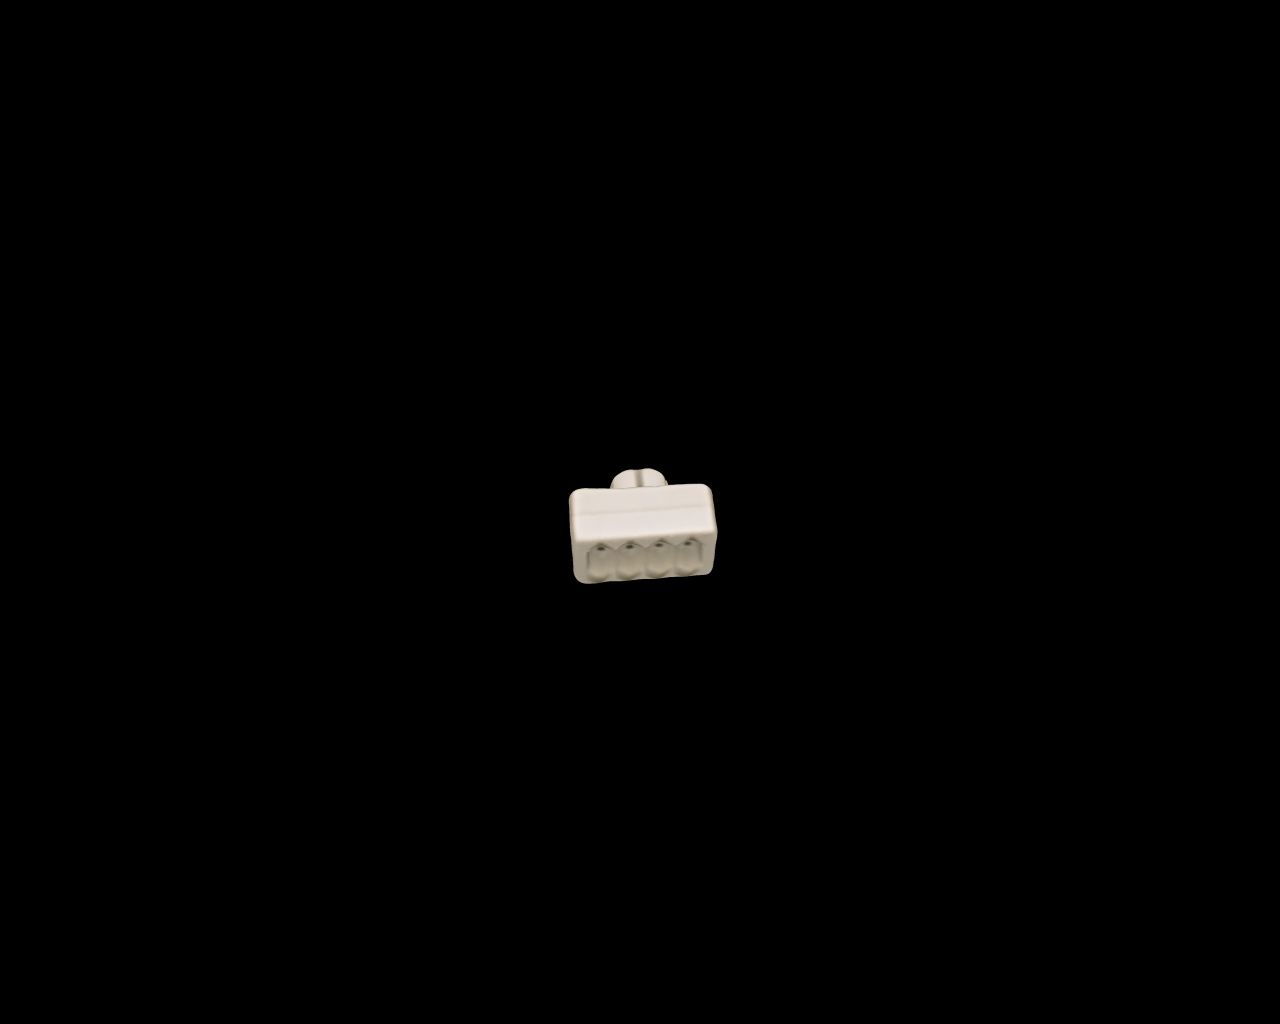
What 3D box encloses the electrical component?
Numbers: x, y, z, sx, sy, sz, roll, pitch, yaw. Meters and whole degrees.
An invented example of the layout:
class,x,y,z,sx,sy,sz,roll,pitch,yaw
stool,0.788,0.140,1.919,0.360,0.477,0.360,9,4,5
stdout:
class,x,y,z,sx,sy,sz,roll,pitch,yaw
electrical component,0.001,-0.003,0.650,0.083,0.076,0.047,-3,-34,-2
